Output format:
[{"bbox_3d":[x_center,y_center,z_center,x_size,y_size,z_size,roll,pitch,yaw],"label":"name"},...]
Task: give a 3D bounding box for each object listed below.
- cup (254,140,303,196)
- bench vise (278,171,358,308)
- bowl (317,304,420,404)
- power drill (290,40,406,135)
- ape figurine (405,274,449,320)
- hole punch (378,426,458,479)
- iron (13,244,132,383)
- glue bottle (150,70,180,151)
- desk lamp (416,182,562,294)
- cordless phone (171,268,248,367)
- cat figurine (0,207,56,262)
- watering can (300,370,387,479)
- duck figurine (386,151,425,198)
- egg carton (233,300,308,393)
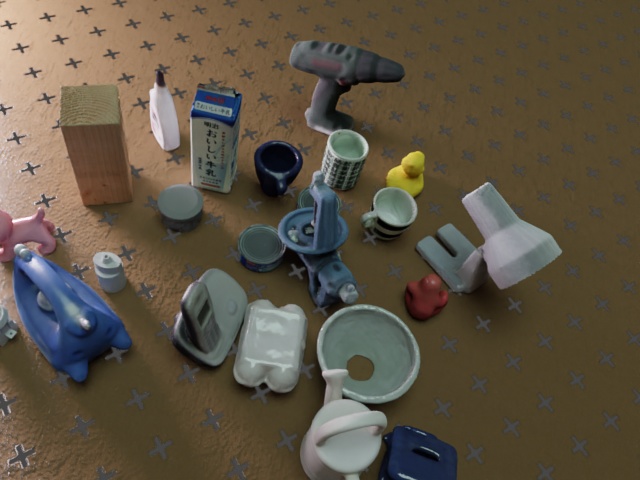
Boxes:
[{"bbox_3d":[-0.081,-0.117,1.092,0.092,0.095,0.117,-2,57,-13],"label":"cup"},{"bbox_3d":[0.017,-0.003,0.959,0.207,0.220,0.122,43,59,17],"label":"bench vise"},{"bbox_3d":[0.072,0.194,0.927,0.167,0.075,0.167,5,56,-8],"label":"bowl"},{"bbox_3d":[0.044,-0.312,1.179,0.229,0.208,0.076,21,55,3],"label":"power drill"},{"bbox_3d":[0.190,0.093,1.008,0.077,0.092,0.076,32,56,11],"label":"ape figurine"},{"bbox_3d":[0.145,0.328,0.842,0.108,0.091,0.101,20,55,2],"label":"hole punch"},{"bbox_3d":[-0.404,0.082,0.864,0.258,0.141,0.119,42,59,17],"label":"iron"},{"bbox_3d":[-0.300,-0.254,1.091,0.037,0.173,0.078,-25,65,-25],"label":"glue bottle"},{"bbox_3d":[0.292,0.011,1.010,0.118,0.213,0.203,-30,67,-27],"label":"desk lamp"},{"bbox_3d":[-0.167,0.097,0.876,0.094,0.185,0.147,18,55,1],"label":"cordless phone"},{"bbox_3d":[-0.506,-0.022,0.928,0.128,0.118,0.067,-15,61,-20],"label":"cat figurine"},{"bbox_3d":[0.030,0.268,0.796,0.101,0.194,0.172,-23,64,-24],"label":"watering can"},{"bbox_3d":[0.181,-0.137,1.164,0.077,0.086,0.105,30,56,9],"label":"duck figurine"},{"bbox_3d":[-0.076,0.168,0.917,0.107,0.069,0.150,10,55,-5],"label":"egg carton"}]
